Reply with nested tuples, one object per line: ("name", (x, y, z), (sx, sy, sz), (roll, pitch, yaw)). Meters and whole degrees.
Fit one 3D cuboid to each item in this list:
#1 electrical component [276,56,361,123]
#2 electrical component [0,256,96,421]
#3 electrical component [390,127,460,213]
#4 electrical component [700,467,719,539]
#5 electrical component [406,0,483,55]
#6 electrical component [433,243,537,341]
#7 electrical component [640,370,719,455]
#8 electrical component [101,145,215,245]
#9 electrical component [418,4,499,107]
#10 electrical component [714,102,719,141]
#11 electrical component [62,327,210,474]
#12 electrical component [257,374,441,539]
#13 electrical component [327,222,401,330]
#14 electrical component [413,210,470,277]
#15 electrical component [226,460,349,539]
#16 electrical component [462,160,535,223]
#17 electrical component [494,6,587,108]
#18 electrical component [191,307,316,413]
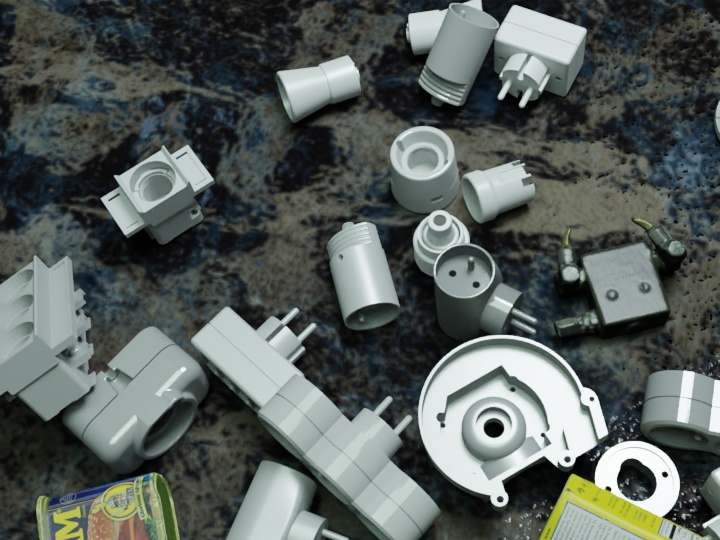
("electrical component", (-0.032, -0.154, 0.900), (0.065, 0.044, 0.044), (-20, 63, -8))
("electrical component", (-0.232, 0.050, 0.781), (0.079, 0.063, 0.121), (-35, 31, 3))
("electrical component", (0.050, -0.080, 0.849), (0.055, 0.047, 0.055), (-3, 63, 6))
("electrical component", (0.249, 0.173, 0.698), (0.076, 0.047, 0.083), (-28, 64, -7))
("electrical component", (0.072, -0.203, 0.912), (0.065, 0.044, 0.044), (-6, 63, 9))
("electrical component", (0.092, 0.025, 0.775), (0.079, 0.077, 0.043), (26, 69, 18))
("electrical component", (0.266, 0.088, 0.735), (0.138, 0.052, 0.073), (10, 65, 12))
("electrical component", (-0.157, -0.056, 0.853), (0.081, 0.063, 0.042), (-33, 64, -10))
("electrical component", (0.078, -0.171, 0.879), (0.043, 0.081, 0.043), (17, 31, -11))
("electrical component", (0.321, -0.124, 0.835), (0.080, 0.051, 0.080), (-3, 63, 6))
("electrical component", (-0.159, 0.098, 0.782), (0.059, 0.053, 0.095), (37, 73, 22))
("electrical component", (0.004, 0.120, 0.735), (0.138, 0.052, 0.073), (44, 74, 3))
("electrical component", (0.000, 0.000, 0.817), (0.043, 0.043, 0.081), (-15, 63, -1))
("electrical component", (0.061, -0.022, 0.810), (0.043, 0.062, 0.043), (-3, 63, 5))
("electrical component", (-0.047, 0.180, 0.733), (0.079, 0.043, 0.077), (18, 67, 15))
("electrical component", (0.108, -0.062, 0.838), (0.046, 0.040, 0.040), (-20, 63, -10))
("electrical component", (0.139, -0.165, 0.880), (0.066, 0.047, 0.076), (23, 69, 17))
("electrical component", (-0.066, 0.060, 0.794), (0.083, 0.047, 0.076), (40, 74, 22))
